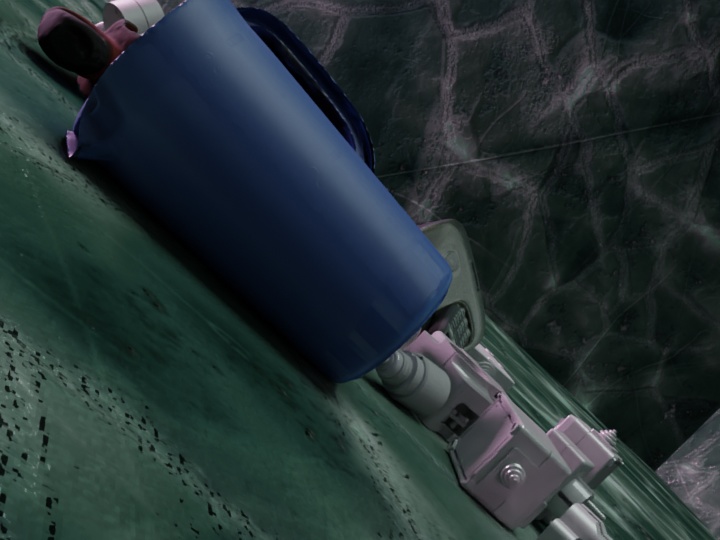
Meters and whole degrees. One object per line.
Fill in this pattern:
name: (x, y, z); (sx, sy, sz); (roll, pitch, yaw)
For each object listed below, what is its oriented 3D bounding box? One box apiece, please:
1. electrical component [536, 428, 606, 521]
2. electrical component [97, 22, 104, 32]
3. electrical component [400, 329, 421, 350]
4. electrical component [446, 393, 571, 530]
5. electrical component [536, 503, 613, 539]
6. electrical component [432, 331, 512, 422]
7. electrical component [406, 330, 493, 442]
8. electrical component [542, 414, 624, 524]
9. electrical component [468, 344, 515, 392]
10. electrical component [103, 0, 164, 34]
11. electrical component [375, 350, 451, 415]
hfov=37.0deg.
electrical component: (0.163, 0.179, 0.865); (0.076, 0.065, 0.047); (46, 6, 24)
electrical component: (-0.230, -0.204, 1.022); (0.045, 0.045, 0.055); (46, 5, 26)
electrical component: (0.008, 0.036, 0.939); (0.077, 0.044, 0.079); (46, 5, 17)
electrical component: (0.110, 0.142, 0.779); (0.061, 0.061, 0.096); (43, 5, -9)
electrical component: (0.146, 0.191, 0.697); (0.057, 0.058, 0.078); (43, 4, 24)
electrical component: (0.088, 0.104, 0.973); (0.089, 0.050, 0.055); (42, 5, -17)
electrical component: (0.070, 0.095, 0.882); (0.050, 0.055, 0.089); (41, 6, -31)
electrical component: (0.179, 0.165, 0.926); (0.061, 0.096, 0.062); (46, 5, 23)
electrical component: (0.122, 0.105, 1.231); (0.100, 0.048, 0.099); (42, 6, -23)
electrical component: (-0.196, -0.175, 0.958); (0.138, 0.074, 0.052); (62, -31, 5)
electrical component: (0.036, 0.081, 0.818); (0.078, 0.040, 0.040); (38, 8, -41)
